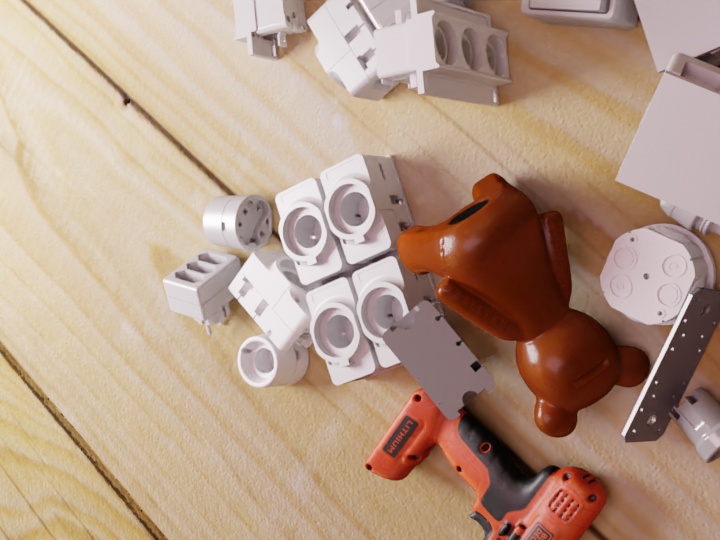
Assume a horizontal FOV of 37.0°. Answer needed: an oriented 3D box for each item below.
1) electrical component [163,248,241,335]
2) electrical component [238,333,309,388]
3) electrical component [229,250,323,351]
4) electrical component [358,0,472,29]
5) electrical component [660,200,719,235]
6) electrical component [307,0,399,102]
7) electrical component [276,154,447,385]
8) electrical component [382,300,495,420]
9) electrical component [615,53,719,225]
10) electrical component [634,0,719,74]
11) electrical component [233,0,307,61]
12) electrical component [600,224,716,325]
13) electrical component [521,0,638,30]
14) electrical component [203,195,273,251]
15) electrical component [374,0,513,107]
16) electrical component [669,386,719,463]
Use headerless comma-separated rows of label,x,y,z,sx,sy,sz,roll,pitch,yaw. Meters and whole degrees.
electrical component,-0.152,0.029,1.082,0.047,0.066,0.076,14,129,32
electrical component,-0.086,0.087,1.047,0.055,0.047,0.055,2,93,33
electrical component,-0.073,0.025,1.034,0.089,0.050,0.055,48,116,22
electrical component,0.053,-0.238,0.925,0.096,0.062,0.061,-33,74,11
electrical component,0.263,-0.044,0.824,0.061,0.035,0.035,42,113,22
electrical component,-0.002,-0.202,0.979,0.056,0.050,0.089,-38,72,28
electrical component,0.000,0.000,0.980,0.105,0.060,0.186,-24,79,31
electrical component,0.065,0.073,0.889,0.050,0.056,0.089,-40,87,2
electrical component,0.274,-0.082,0.769,0.150,0.061,0.089,25,123,10
electrical component,0.284,-0.210,0.787,0.150,0.062,0.089,-20,81,31
electrical component,-0.086,-0.247,1.037,0.064,0.042,0.081,-6,89,29
electrical component,0.231,0.004,0.836,0.080,0.051,0.080,2,93,33
electrical component,0.171,-0.229,0.859,0.096,0.061,0.061,12,99,32
electrical component,-0.121,-0.047,1.061,0.047,0.055,0.055,5,95,36
electrical component,0.069,-0.177,0.892,0.063,0.121,0.078,-6,89,36
electrical component,0.266,0.118,0.826,0.040,0.040,0.046,-51,60,24
